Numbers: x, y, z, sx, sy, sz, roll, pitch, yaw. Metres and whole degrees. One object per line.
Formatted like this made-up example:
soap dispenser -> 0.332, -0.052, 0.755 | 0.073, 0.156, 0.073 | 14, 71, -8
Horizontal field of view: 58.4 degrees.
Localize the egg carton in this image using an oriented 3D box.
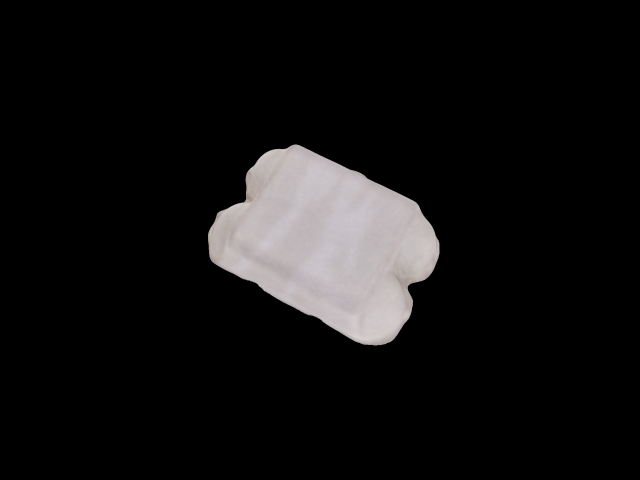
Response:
egg carton -> 0.004, 0.001, 0.400 | 0.150, 0.069, 0.107 | 26, 69, 11
